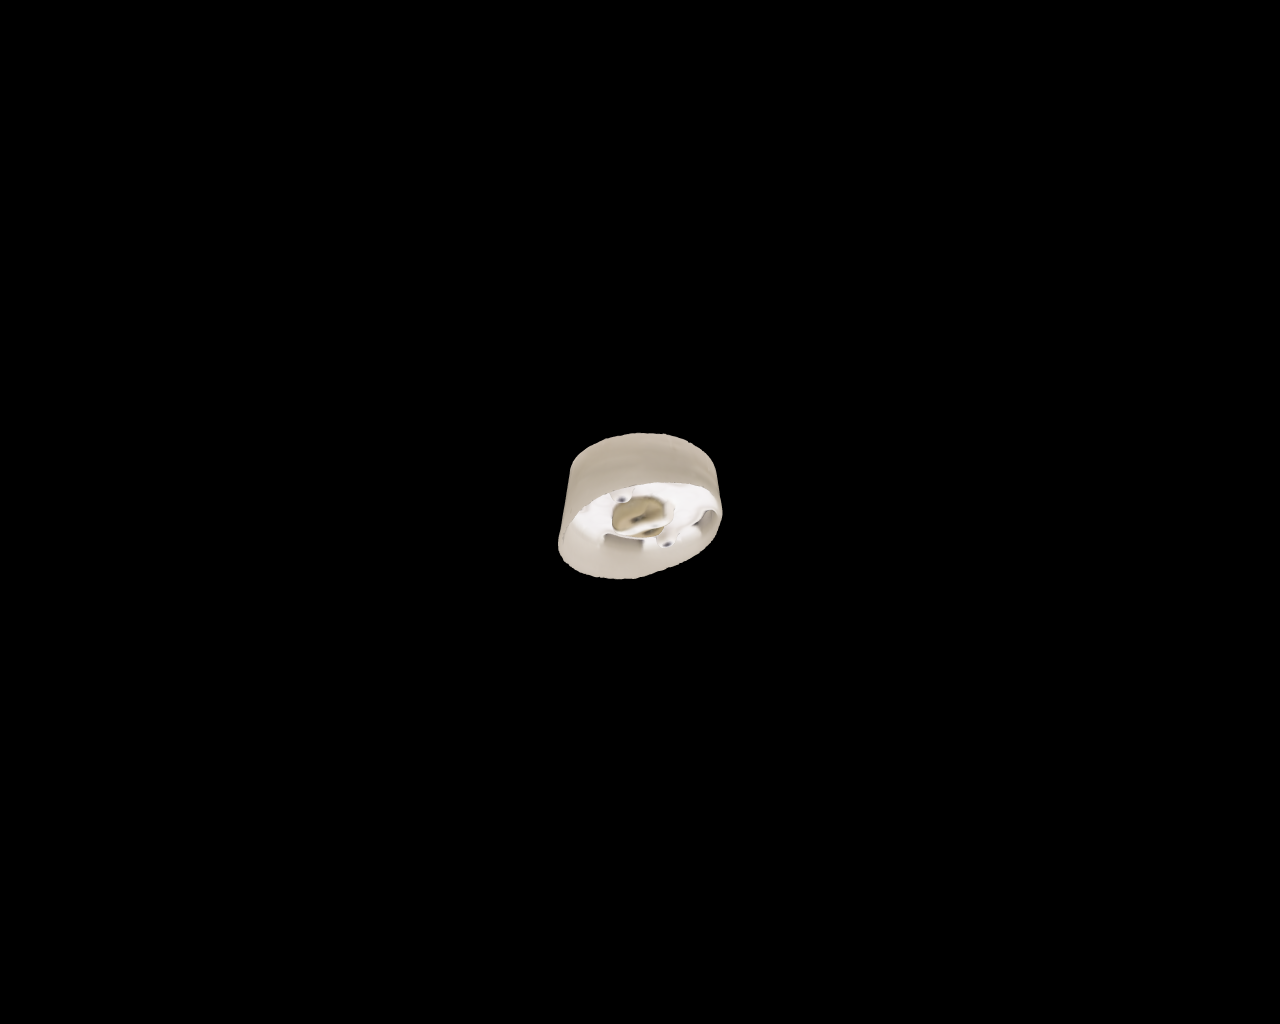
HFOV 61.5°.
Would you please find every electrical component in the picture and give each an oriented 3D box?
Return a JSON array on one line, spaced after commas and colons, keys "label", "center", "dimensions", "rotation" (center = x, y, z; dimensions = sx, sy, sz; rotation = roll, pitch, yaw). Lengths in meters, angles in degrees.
[{"label": "electrical component", "center": [0.001, -0.003, 0.650], "dimensions": [0.099, 0.064, 0.099], "rotation": [0, -30, 0]}]
